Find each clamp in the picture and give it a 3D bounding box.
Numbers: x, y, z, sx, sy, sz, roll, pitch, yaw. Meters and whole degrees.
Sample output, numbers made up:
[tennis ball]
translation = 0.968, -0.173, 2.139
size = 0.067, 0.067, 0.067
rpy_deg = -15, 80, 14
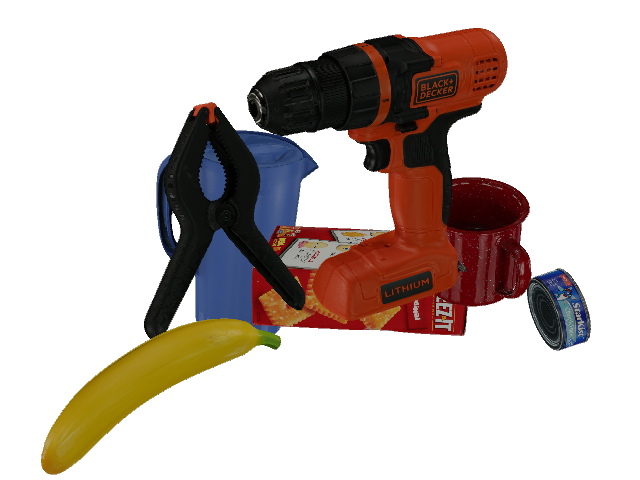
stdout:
[clamp]
translation = -0.085, -0.018, 0.971
size = 0.164, 0.210, 0.036
rpy_deg = -2, 2, -35

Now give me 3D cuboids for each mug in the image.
[mug]
translation = 0.138, 0.008, 0.916
size = 0.093, 0.081, 0.117
rpy_deg = -22, 38, -28

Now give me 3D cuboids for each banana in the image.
[banana]
translation = -0.123, 0.105, 0.765
size = 0.198, 0.069, 0.037
rpy_deg = -28, 39, -2

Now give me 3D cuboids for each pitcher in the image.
[pitcher]
translation = -0.103, -0.003, 1.284
size = 0.149, 0.243, 0.144
rpy_deg = 19, 26, 29

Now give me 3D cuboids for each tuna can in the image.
[tuna can]
translation = 0.259, 0.076, 1.167
size = 0.033, 0.086, 0.086
rpy_deg = -17, 3, -10

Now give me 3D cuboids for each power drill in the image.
[power drill]
translation = 0.036, -0.042, 0.704
size = 0.184, 0.188, 0.057
rpy_deg = -15, 36, -26

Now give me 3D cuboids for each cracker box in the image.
[cracker box]
translation = 0.045, 0.040, 1.121
size = 0.214, 0.072, 0.164
rpy_deg = 3, 16, 6
